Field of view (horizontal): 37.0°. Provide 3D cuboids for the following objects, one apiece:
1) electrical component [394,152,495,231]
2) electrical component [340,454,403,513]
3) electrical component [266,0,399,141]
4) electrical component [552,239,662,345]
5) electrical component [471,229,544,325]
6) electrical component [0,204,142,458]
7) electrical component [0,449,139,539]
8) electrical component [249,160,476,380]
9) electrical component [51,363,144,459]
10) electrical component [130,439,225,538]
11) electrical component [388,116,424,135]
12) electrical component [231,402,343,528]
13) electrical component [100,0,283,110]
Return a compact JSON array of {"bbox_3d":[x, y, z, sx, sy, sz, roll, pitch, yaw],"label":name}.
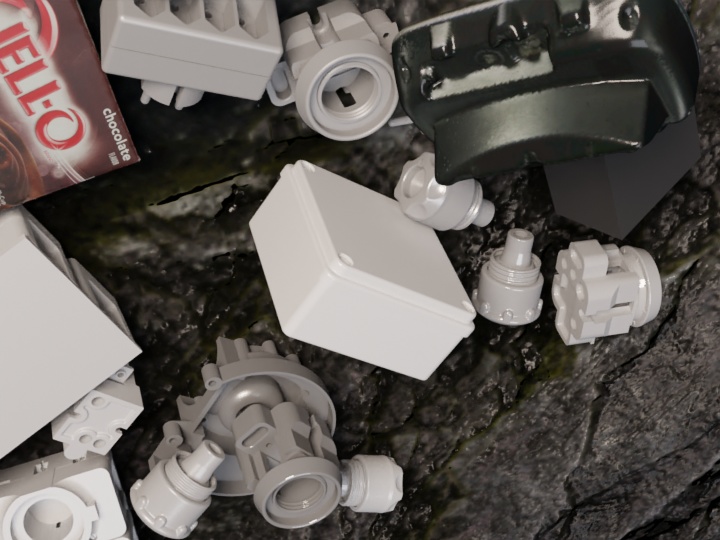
[{"bbox_3d":[0.056,-0.045,0.668,0.062,0.043,0.043,21,117,-34],"label":"electrical component"},{"bbox_3d":[-0.002,0.160,0.810,0.062,0.043,0.043,7,124,-24],"label":"electrical component"},{"bbox_3d":[-0.011,-0.106,0.584,0.078,0.057,0.058,-22,131,-3],"label":"electrical component"},{"bbox_3d":[0.173,0.014,0.751,0.057,0.058,0.078,-7,129,-12],"label":"electrical component"},{"bbox_3d":[0.103,0.003,0.725,0.048,0.048,0.062,-3,121,-19],"label":"electrical component"},{"bbox_3d":[-0.236,0.056,0.610,0.186,0.060,0.105,-37,131,-2],"label":"electrical component"},{"bbox_3d":[-0.191,0.203,0.718,0.089,0.062,0.150,-16,104,-9],"label":"electrical component"},{"bbox_3d":[0.000,0.000,0.639,0.109,0.108,0.056,21,119,-33],"label":"electrical component"},{"bbox_3d":[-0.166,0.076,0.671,0.048,0.055,0.066,27,114,-35],"label":"electrical component"},{"bbox_3d":[-0.111,0.135,0.683,0.048,0.048,0.062,33,103,-37],"label":"electrical component"},{"bbox_3d":[0.054,-0.100,0.622,0.079,0.044,0.077,-11,130,-12],"label":"electrical component"},{"bbox_3d":[-0.044,0.128,0.692,0.058,0.057,0.078,-42,129,14],"label":"electrical component"},{"bbox_3d":[-0.093,-0.110,0.556,0.083,0.047,0.075,7,143,-24],"label":"electrical component"}]
